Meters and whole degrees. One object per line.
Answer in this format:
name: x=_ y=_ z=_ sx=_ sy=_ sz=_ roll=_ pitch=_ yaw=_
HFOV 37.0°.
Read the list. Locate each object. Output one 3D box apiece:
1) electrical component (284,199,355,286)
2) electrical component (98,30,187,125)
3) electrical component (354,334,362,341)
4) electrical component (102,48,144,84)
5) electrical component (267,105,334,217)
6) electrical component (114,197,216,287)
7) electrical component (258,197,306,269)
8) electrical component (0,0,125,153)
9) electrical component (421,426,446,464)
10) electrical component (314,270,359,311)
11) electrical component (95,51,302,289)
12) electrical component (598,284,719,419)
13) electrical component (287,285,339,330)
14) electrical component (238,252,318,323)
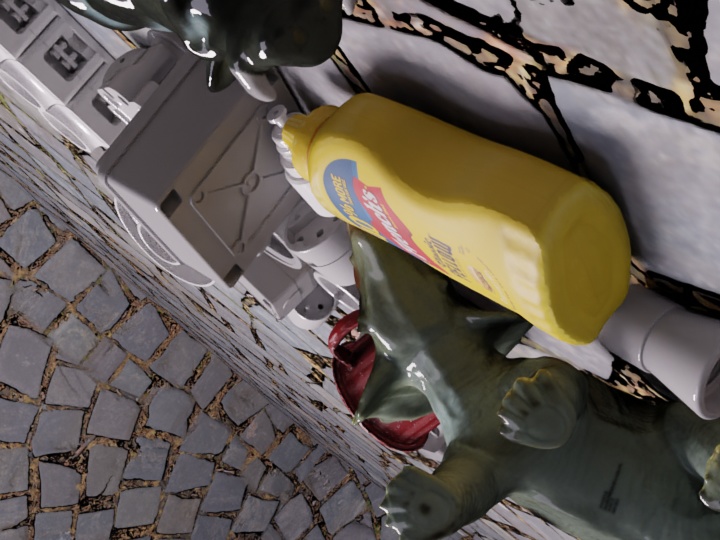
electrical component: x=-0.015 y=-0.022 z=0.718 sx=0.047 sy=0.055 sz=0.055 roll=42 pitch=168 yaw=-36
electrical component: x=-0.121 y=-0.115 z=0.669 sx=0.058 sy=0.057 sz=0.078 roll=43 pitch=168 yaw=-23
electrical component: x=0.032 y=0.073 z=0.850 sx=0.095 sy=0.053 sz=0.059 roll=-28 pitch=120 yaw=35
electrical component: x=-0.147 y=-0.121 z=0.754 sx=0.045 sy=0.045 sz=0.055 roll=27 pitch=164 yaw=43
electrical component: x=-0.027 y=-0.065 z=0.619 sx=0.040 sy=0.040 sz=0.078 roll=25 pitch=163 yaw=48
electrical component: x=-0.117 y=-0.040 z=0.734 sx=0.099 sy=0.064 sz=0.099 roll=30 pitch=150 yaw=19
electrical component: x=-0.070 y=-0.045 z=0.776 sx=0.108 sy=0.060 sz=0.108 roll=36 pitch=168 yaw=9
electrical component: x=-0.250 y=-0.166 z=0.850 sx=0.150 sy=0.061 sz=0.089 roll=46 pitch=166 yaw=-34
electrical component: x=0.092 y=0.116 z=0.837 sx=0.056 sy=0.089 sz=0.050 roll=40 pitch=168 yaw=-8
electrical component: x=0.000 y=0.000 z=0.771 sx=0.055 sy=0.047 sz=0.055 roll=36 pitch=168 yaw=9
electrical component: x=-0.083 y=-0.062 z=0.633 sx=0.056 sy=0.108 sz=0.108 roll=29 pitch=165 yaw=28
electrical component: x=0.142 y=0.033 z=0.489 sx=0.065 sy=0.044 sz=0.044 roll=33 pitch=168 yaw=45
electrical component: x=-0.062 y=0.022 z=1.054 sx=0.079 sy=0.043 sz=0.077 roll=38 pitch=169 yaw=0
electrical component: x=-0.088 y=-0.010 z=0.982 sx=0.096 sy=0.061 sz=0.061 roll=43 pitch=170 yaw=14
